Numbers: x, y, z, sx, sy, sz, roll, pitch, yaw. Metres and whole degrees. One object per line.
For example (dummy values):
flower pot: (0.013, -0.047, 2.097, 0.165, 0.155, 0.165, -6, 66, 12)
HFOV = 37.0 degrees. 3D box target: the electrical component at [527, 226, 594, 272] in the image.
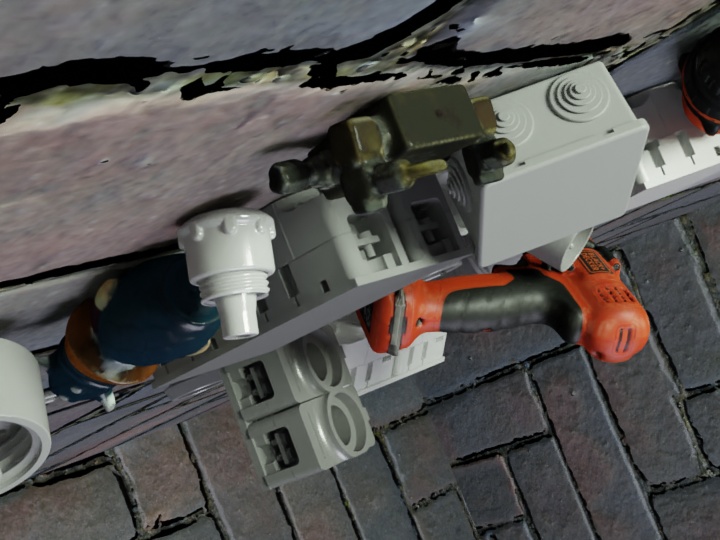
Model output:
electrical component: (0.119, -0.051, 0.710, 0.044, 0.077, 0.079, -24, 141, -56)

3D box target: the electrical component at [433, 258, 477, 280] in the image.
electrical component: (0.062, -0.004, 0.932, 0.061, 0.061, 0.096, -16, 171, -45)

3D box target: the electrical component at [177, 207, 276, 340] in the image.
electrical component: (-0.063, 0.002, 0.528, 0.048, 0.062, 0.048, -9, 170, -2)

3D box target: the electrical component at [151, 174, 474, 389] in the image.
electrical component: (-0.042, 0.004, 0.642, 0.186, 0.060, 0.105, -27, 172, 40)

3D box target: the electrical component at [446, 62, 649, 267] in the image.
electrical component: (0.094, -0.054, 0.559, 0.100, 0.048, 0.099, -20, 154, -5)

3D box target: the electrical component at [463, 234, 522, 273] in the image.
electrical component: (0.127, -0.027, 0.890, 0.080, 0.080, 0.051, -16, 166, -43)

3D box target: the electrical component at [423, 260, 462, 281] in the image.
electrical component: (0.049, -0.017, 0.842, 0.055, 0.047, 0.055, -22, 174, -2)

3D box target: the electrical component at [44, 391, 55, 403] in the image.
electrical component: (-0.260, 0.103, 0.789, 0.077, 0.047, 0.066, -16, 168, -30)

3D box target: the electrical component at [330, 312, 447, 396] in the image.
electrical component: (-0.008, 0.056, 0.968, 0.105, 0.060, 0.186, 17, -164, 29)

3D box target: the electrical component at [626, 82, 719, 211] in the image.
electrical component: (0.226, -0.092, 0.755, 0.186, 0.060, 0.105, -19, 173, -26)

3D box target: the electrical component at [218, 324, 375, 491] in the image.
electrical component: (-0.051, 0.076, 0.804, 0.062, 0.150, 0.089, -24, 174, 26)

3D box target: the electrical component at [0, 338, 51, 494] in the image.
electrical component: (-0.221, 0.091, 0.581, 0.108, 0.060, 0.108, -20, 149, -12)

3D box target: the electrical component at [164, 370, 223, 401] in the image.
electrical component: (-0.145, 0.076, 0.912, 0.078, 0.057, 0.058, -19, 173, -27)

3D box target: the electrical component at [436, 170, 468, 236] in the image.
electrical component: (0.032, -0.033, 0.680, 0.065, 0.044, 0.044, -20, 176, 29)
